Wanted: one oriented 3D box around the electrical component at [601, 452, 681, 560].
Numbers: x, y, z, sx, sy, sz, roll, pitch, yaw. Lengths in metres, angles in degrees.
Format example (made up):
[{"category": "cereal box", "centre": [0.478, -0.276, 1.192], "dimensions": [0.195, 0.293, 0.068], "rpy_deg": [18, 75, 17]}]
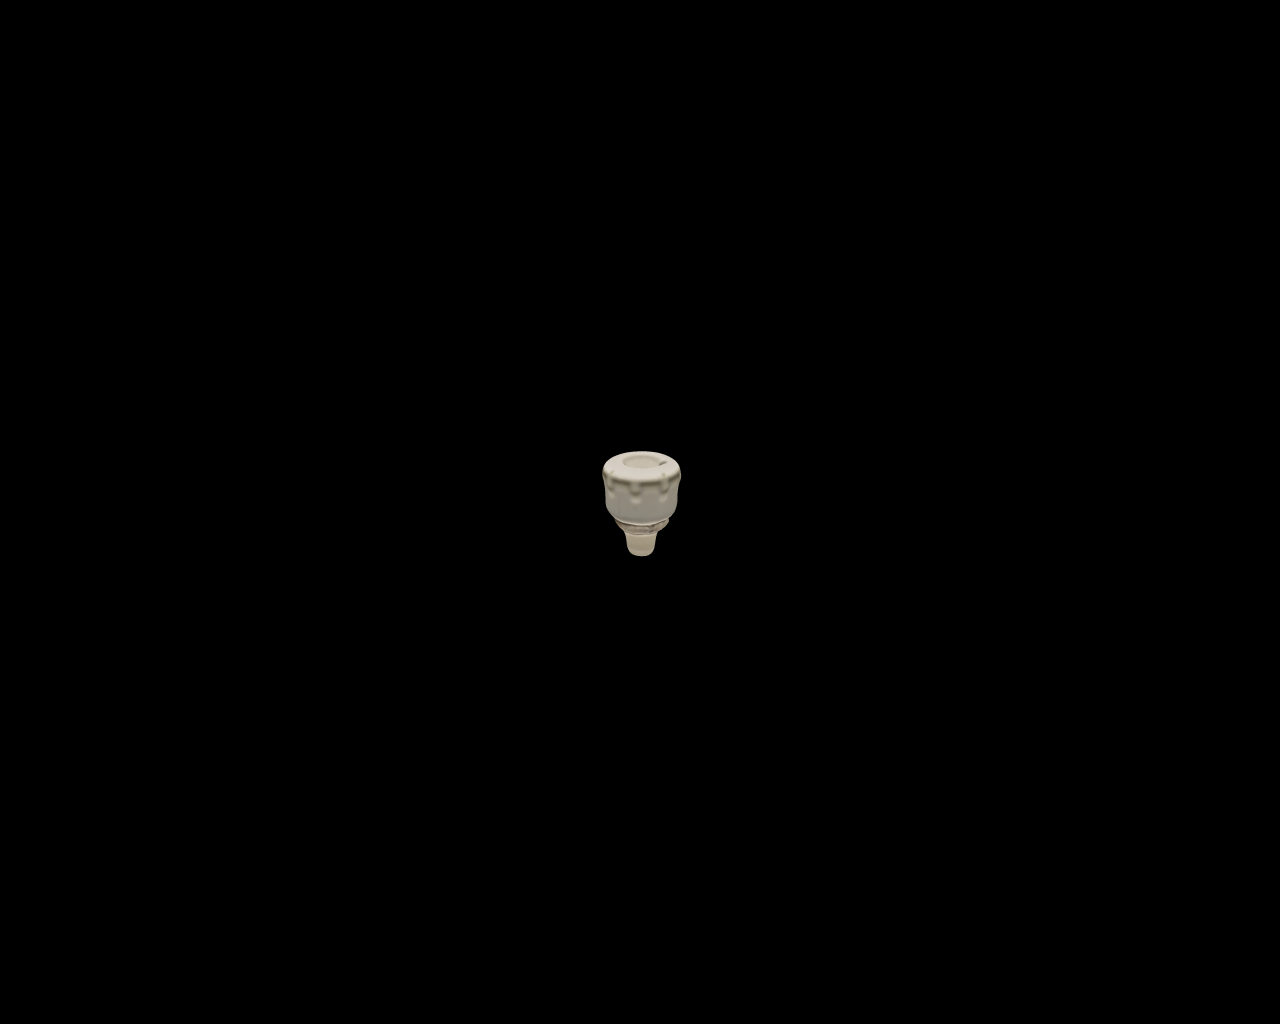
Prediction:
[{"category": "electrical component", "centre": [0.001, -0.003, 0.650], "dimensions": [0.048, 0.062, 0.048], "rpy_deg": [0, 22, 0]}]
